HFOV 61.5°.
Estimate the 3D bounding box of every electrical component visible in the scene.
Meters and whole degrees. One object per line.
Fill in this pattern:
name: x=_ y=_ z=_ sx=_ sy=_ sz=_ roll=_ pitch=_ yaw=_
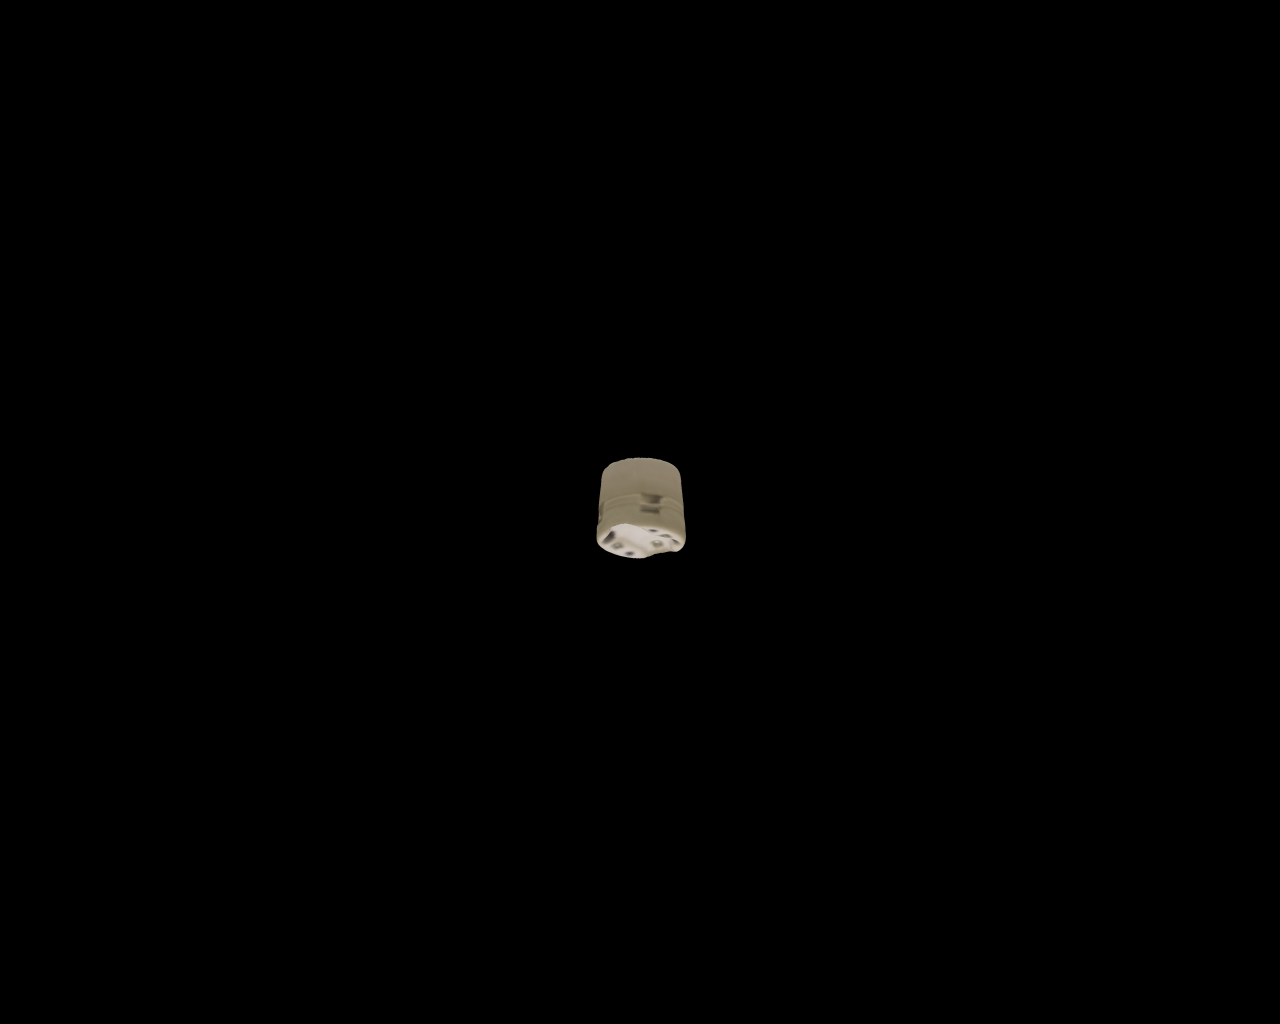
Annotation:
electrical component: x=0.001 y=-0.003 z=0.650 sx=0.055 sy=0.047 sz=0.055 roll=0 pitch=-23 yaw=0
